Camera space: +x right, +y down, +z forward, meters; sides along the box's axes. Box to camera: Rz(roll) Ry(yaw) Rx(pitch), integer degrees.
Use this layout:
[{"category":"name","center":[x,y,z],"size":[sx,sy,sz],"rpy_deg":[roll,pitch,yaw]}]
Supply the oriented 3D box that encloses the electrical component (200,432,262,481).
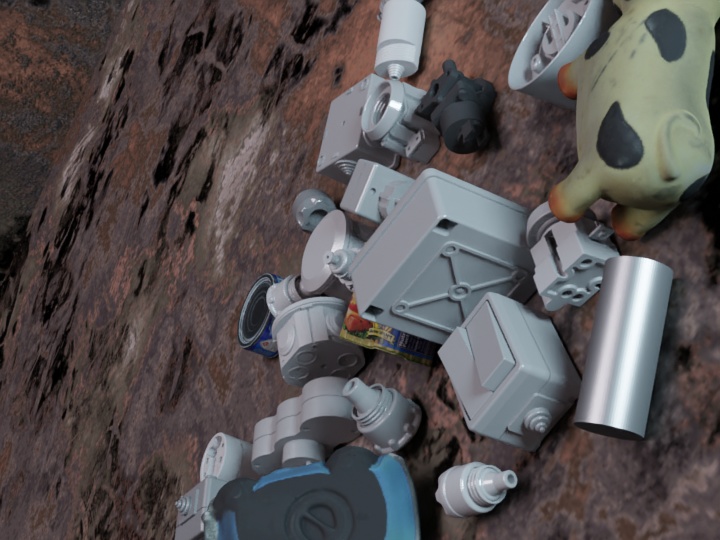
[{"category":"electrical component","center":[-0.124,0.193,1.057],"size":[0.055,0.047,0.055],"rpy_deg":[-43,35,42]}]

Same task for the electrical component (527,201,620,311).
[{"category":"electrical component","center":[0.137,-0.014,0.706],"size":[0.066,0.048,0.055],"rpy_deg":[-48,40,36]}]

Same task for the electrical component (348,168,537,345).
[{"category":"electrical component","center":[0.065,-0.004,0.765],"size":[0.108,0.109,0.056],"rpy_deg":[-51,33,32]}]

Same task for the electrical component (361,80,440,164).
[{"category":"electrical component","center":[0.038,-0.138,0.981],"size":[0.058,0.057,0.078],"rpy_deg":[-49,31,35]}]

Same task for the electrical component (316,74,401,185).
[{"category":"electrical component","center":[0.003,-0.136,1.060],"size":[0.100,0.048,0.099],"rpy_deg":[-23,51,57]}]

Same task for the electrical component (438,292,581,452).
[{"category":"electrical component","center":[0.097,0.069,0.701],"size":[0.061,0.061,0.096],"rpy_deg":[-55,28,25]}]

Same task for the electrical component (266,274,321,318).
[{"category":"electrical component","center":[-0.059,0.024,1.065],"size":[0.062,0.048,0.048],"rpy_deg":[-36,40,38]}]

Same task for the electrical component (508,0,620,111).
[{"category":"electrical component","center":[0.152,-0.164,0.769],"size":[0.099,0.064,0.099],"rpy_deg":[-43,35,42]}]

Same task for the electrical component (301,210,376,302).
[{"category":"electrical component","center":[-0.017,-0.011,0.999],"size":[0.080,0.051,0.080],"rpy_deg":[-44,35,42]}]

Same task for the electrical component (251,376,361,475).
[{"category":"electrical component","center":[-0.048,0.154,0.932],"size":[0.138,0.052,0.073],"rpy_deg":[-41,36,44]}]

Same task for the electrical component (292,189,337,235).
[{"category":"electrical component","center":[-0.049,-0.064,1.113],"size":[0.043,0.043,0.062],"rpy_deg":[-61,25,15]}]

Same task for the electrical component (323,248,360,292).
[{"category":"electrical component","center":[0.000,0.000,0.934],"size":[0.040,0.078,0.040],"rpy_deg":[-21,59,40]}]

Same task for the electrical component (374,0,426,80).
[{"category":"electrical component","center":[0.039,-0.222,1.060],"size":[0.043,0.043,0.081],"rpy_deg":[-29,46,53]}]

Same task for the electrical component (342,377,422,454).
[{"category":"electrical component","center":[0.013,0.108,0.828],"size":[0.048,0.062,0.048],"rpy_deg":[-39,22,19]}]

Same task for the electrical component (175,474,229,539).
[{"category":"electrical component","center":[-0.124,0.230,0.970],"size":[0.062,0.096,0.061],"rpy_deg":[-42,36,43]}]

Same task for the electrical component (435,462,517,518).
[{"category":"electrical component","center":[0.079,0.143,0.711],"size":[0.061,0.035,0.035],"rpy_deg":[-30,45,50]}]

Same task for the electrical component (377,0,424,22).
[{"category":"electrical component","center":[0.044,-0.282,1.101],"size":[0.078,0.040,0.040],"rpy_deg":[-42,36,44]}]

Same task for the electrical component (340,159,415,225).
[{"category":"electrical component","center":[0.032,-0.058,0.922],"size":[0.077,0.066,0.047],"rpy_deg":[27,95,64]}]

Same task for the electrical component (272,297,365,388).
[{"category":"electrical component","center":[-0.036,0.065,0.946],"size":[0.080,0.080,0.051],"rpy_deg":[-50,37,35]}]
